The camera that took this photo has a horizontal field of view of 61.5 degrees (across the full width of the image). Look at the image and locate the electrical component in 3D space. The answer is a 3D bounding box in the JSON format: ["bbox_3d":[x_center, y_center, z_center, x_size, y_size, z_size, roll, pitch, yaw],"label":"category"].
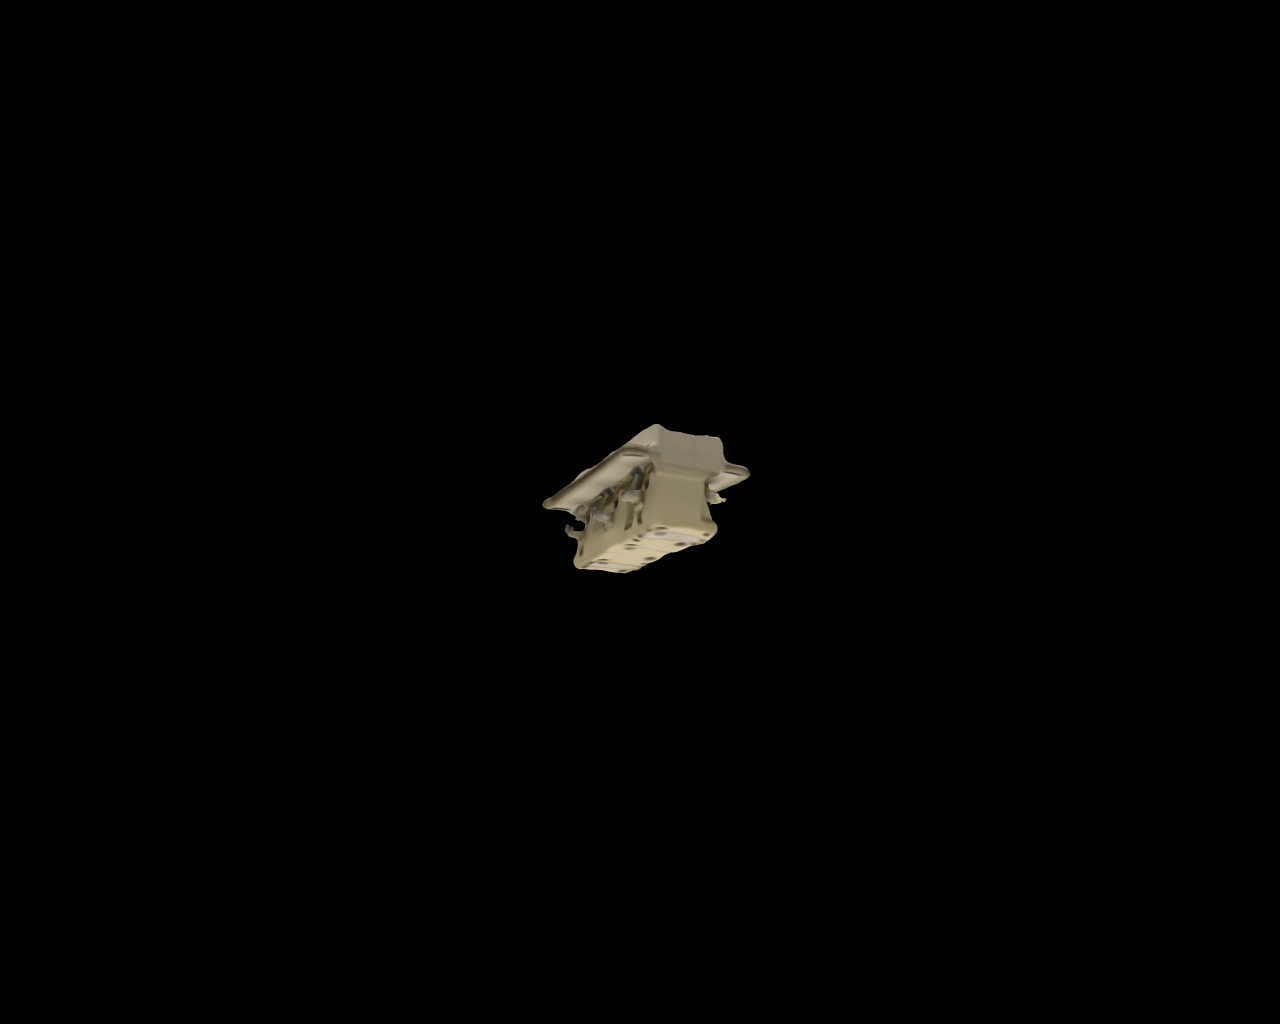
[{"bbox_3d":[0.001,-0.003,0.650,0.079,0.063,0.121,8,-18,-27],"label":"electrical component"}]
